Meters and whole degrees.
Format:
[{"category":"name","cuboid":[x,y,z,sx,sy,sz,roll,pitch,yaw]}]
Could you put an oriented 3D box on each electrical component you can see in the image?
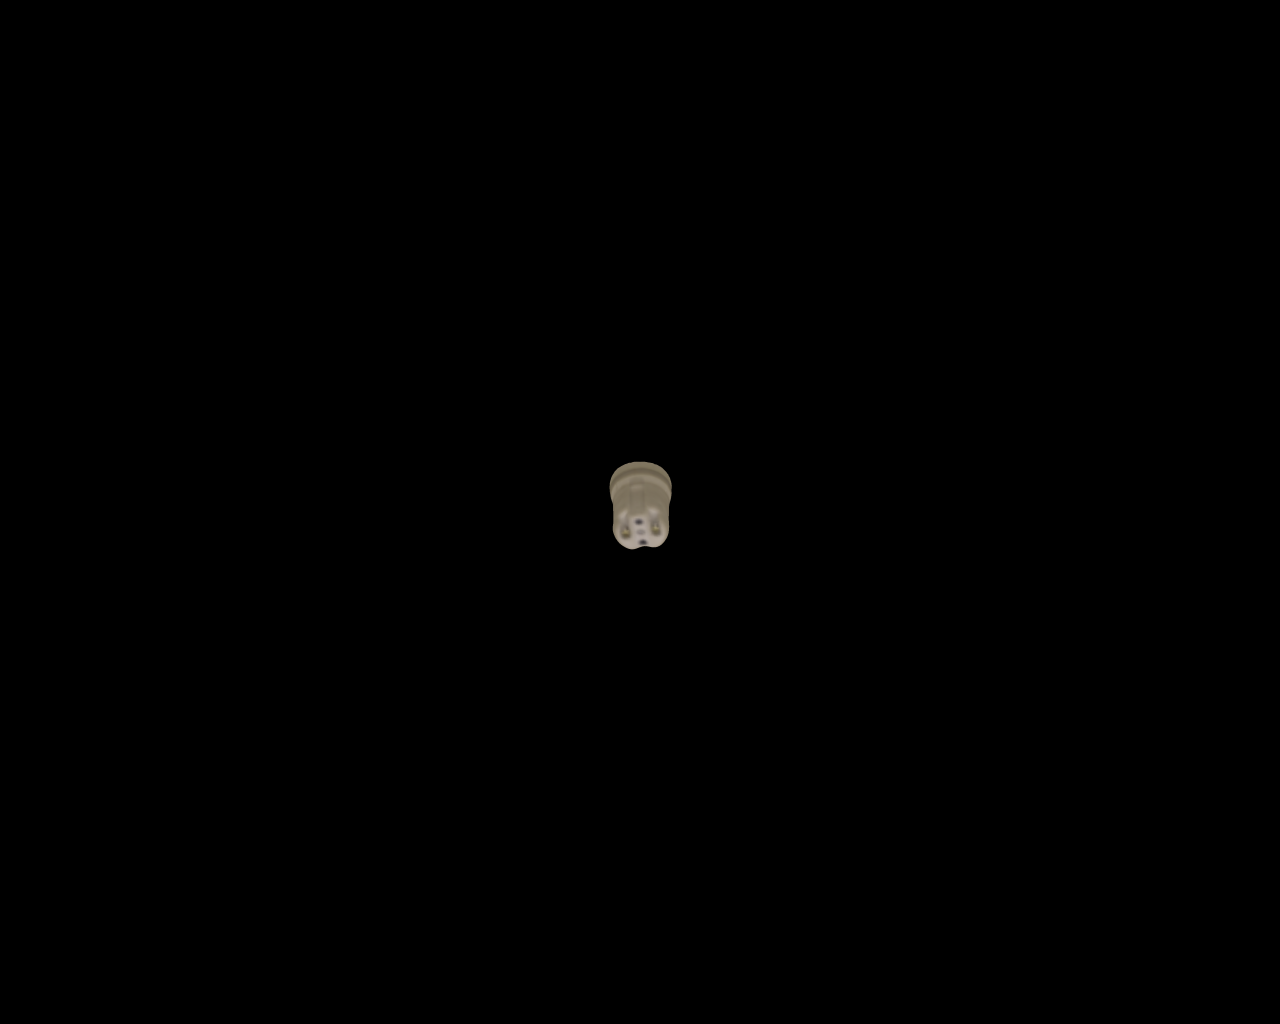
[{"category":"electrical component","cuboid":[0.001,-0.003,0.650,0.040,0.040,0.046,0,44,0]}]
